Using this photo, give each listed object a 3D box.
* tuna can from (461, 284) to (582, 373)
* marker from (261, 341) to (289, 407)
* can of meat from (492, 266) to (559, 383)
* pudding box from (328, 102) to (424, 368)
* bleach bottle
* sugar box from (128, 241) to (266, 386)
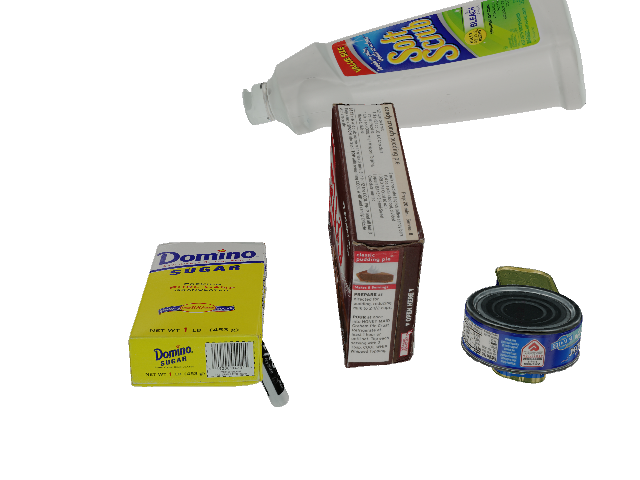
[{"bbox_3d":[0.147,0.063,0.777,0.086,0.034,0.086,1,21,-1],"label":"tuna can"},{"bbox_3d":[-0.057,0.111,1.010,0.020,0.121,0.020,-14,36,10],"label":"marker"},{"bbox_3d":[0.197,0.082,1.049,0.057,0.084,0.102,7,17,1],"label":"can of meat"},{"bbox_3d":[0.026,-0.005,0.558,0.039,0.090,0.113,-4,43,-5],"label":"pudding box"},{"bbox_3d":[0.064,-0.122,0.804,0.251,0.102,0.068,-11,-44,11],"label":"bleach bottle"},{"bbox_3d":[-0.089,0.051,0.818,0.093,0.048,0.176,0,24,-2],"label":"sugar box"}]
